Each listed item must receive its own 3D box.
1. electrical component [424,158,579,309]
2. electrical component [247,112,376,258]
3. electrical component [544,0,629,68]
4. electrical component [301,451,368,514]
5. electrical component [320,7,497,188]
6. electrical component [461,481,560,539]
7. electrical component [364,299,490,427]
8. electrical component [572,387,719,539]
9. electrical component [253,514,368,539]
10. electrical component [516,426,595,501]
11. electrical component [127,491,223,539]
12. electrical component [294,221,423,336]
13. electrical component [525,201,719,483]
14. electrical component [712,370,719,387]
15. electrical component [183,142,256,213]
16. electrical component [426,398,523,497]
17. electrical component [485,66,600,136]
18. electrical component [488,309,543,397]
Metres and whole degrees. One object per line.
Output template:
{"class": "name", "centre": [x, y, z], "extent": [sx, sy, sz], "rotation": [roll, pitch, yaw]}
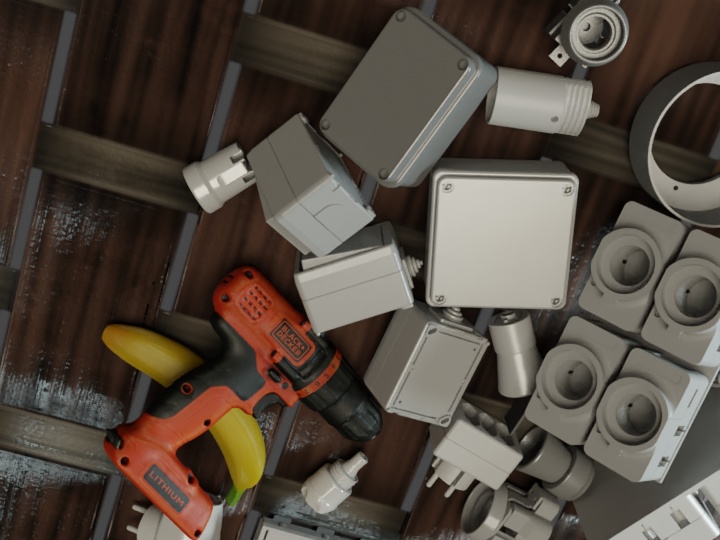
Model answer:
{"class": "electrical component", "centre": [0.106, -0.028, 0.830], "extent": [0.109, 0.056, 0.108], "rotation": [1, 110, -2]}
{"class": "electrical component", "centre": [-0.042, -0.065, 0.799], "extent": [0.061, 0.096, 0.062], "rotation": [-37, 137, 11]}
{"class": "electrical component", "centre": [0.166, -0.174, 0.778], "extent": [0.048, 0.055, 0.066], "rotation": [40, 105, -14]}
{"class": "electrical component", "centre": [-0.019, 0.178, 0.918], "extent": [0.061, 0.035, 0.035], "rotation": [-43, 106, 11]}
{"class": "electrical component", "centre": [0.034, -0.123, 0.777], "extent": [0.078, 0.057, 0.113], "rotation": [42, 107, 17]}
{"class": "electrical component", "centre": [0.124, 0.214, 0.922], "extent": [0.057, 0.058, 0.078], "rotation": [29, 108, -14]}
{"class": "electrical component", "centre": [0.053, 0.066, 0.860], "extent": [0.062, 0.061, 0.096], "rotation": [18, 104, -28]}
{"class": "electrical component", "centre": [0.272, 0.170, 0.882], "extent": [0.186, 0.105, 0.060], "rotation": [-36, 107, 12]}
{"class": "electrical component", "centre": [-0.036, 0.260, 0.933], "extent": [0.121, 0.063, 0.078], "rotation": [17, 109, -7]}
{"class": "electrical component", "centre": [0.165, 0.164, 0.910], "extent": [0.055, 0.045, 0.045], "rotation": [35, 106, -13]}
{"class": "electrical component", "centre": [-0.164, 0.225, 0.925], "extent": [0.079, 0.044, 0.077], "rotation": [16, 93, 18]}
{"class": "electrical component", "centre": [0.000, 0.000, 0.836], "extent": [0.096, 0.061, 0.061], "rotation": [-17, 110, 5]}
{"class": "electrical component", "centre": [0.214, 0.054, 0.815], "extent": [0.105, 0.060, 0.186], "rotation": [29, 99, 33]}
{"class": "electrical component", "centre": [0.288, 0.074, 0.869], "extent": [0.048, 0.062, 0.048], "rotation": [0, 111, -1]}
{"class": "electrical component", "centre": [-0.106, -0.071, 0.820], "extent": [0.046, 0.040, 0.040], "rotation": [-30, 108, 4]}
{"class": "electrical component", "centre": [0.086, 0.158, 0.905], "extent": [0.066, 0.047, 0.076], "rotation": [31, 107, -12]}
{"class": "electrical component", "centre": [0.138, -0.124, 0.802], "extent": [0.081, 0.043, 0.043], "rotation": [8, 110, -4]}
{"class": "electrical component", "centre": [0.127, 0.065, 0.875], "extent": [0.044, 0.044, 0.065], "rotation": [-14, 105, 4]}
